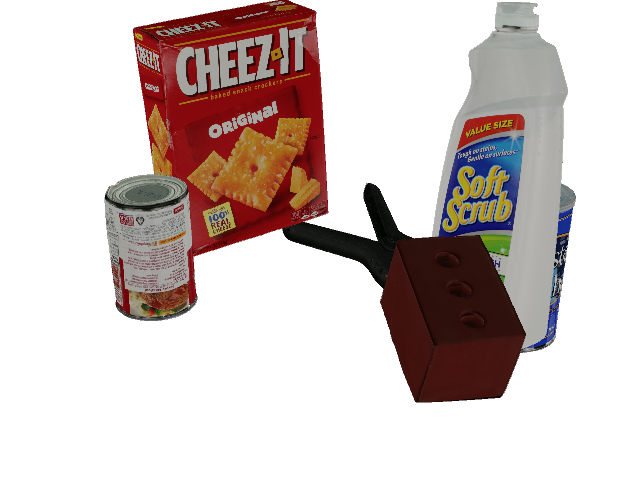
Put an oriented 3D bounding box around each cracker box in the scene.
[{"bbox_3d":[-0.079,-0.108,1.024,0.164,0.214,0.072,-17,29,-26],"label":"cracker box"}]

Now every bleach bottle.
[{"bbox_3d":[0.130,-0.050,0.797,0.103,0.251,0.067,17,22,41],"label":"bleach bottle"}]

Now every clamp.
[{"bbox_3d":[0.068,0.014,1.240,0.164,0.036,0.210,-20,50,-38],"label":"clamp"}]

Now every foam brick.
[{"bbox_3d":[0.071,0.043,0.588,0.053,0.051,0.078,-3,46,-16],"label":"foam brick"}]

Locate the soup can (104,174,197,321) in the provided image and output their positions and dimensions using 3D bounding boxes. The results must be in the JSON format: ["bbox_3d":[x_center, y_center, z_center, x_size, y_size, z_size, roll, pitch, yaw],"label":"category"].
[{"bbox_3d":[-0.138,0.005,0.870,0.068,0.102,0.068,-1,25,0],"label":"soup can"}]

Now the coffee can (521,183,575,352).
[{"bbox_3d":[0.175,0.019,0.987,0.103,0.140,0.103,3,21,-1],"label":"coffee can"}]
